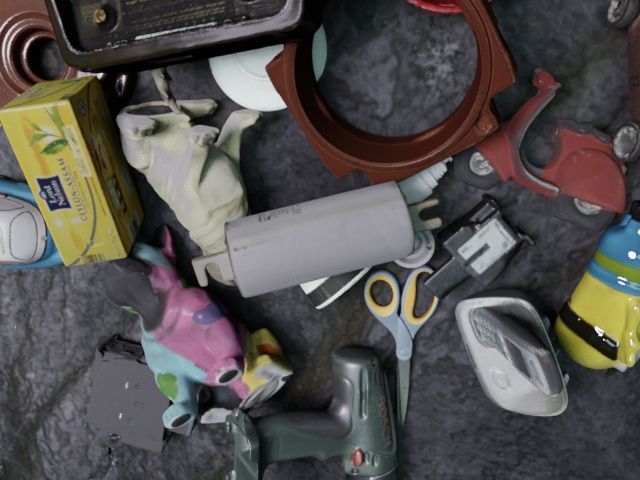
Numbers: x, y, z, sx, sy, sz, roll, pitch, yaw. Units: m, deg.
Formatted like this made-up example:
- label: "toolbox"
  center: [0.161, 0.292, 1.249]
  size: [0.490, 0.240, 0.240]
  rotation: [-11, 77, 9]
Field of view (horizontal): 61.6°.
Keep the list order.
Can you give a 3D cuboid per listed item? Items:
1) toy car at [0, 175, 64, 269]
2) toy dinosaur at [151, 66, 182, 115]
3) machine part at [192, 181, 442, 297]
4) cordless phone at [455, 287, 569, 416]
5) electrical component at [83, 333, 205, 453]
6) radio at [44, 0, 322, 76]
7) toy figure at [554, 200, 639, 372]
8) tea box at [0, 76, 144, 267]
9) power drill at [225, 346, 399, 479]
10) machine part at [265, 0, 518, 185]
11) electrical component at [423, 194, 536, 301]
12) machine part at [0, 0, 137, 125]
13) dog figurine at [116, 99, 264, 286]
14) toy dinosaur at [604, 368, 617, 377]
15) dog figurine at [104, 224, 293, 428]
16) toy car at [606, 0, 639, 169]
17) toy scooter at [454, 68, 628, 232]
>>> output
- label: "toy car"
  center: [-0.357, -0.011, 0.603]
  size: [0.162, 0.103, 0.109]
  rotation: [10, 103, 4]
- label: "toy dinosaur"
  center: [-0.096, -0.362, 0.503]
  size: [0.199, 0.105, 0.471]
  rotation: [26, 99, -2]
- label: "machine part"
  center: [-0.001, -0.002, 0.514]
  size: [0.243, 0.079, 0.079]
  rotation: [-13, 101, -3]
- label: "cordless phone"
  center: [0.215, 0.131, 0.547]
  size: [0.089, 0.184, 0.146]
  rotation: [-22, 99, 4]
- label: "electrical component"
  center: [-0.211, 0.187, 0.655]
  size: [0.134, 0.058, 0.114]
  rotation: [14, 104, 2]
- label: "radio"
  center: [-0.116, -0.218, 0.444]
  size: [0.230, 0.073, 0.131]
  rotation: [-4, 104, 17]
- label: "toy figure"
  center: [0.304, 0.048, 0.544]
  size: [0.089, 0.082, 0.180]
  rotation: [28, 118, 43]
- label: "tea box"
  center: [-0.244, -0.070, 0.549]
  size: [0.068, 0.098, 0.169]
  rotation: [-10, 119, 0]
- label: "power drill"
  center: [0.001, 0.245, 0.604]
  size: [0.207, 0.086, 0.231]
  rotation: [-4, 98, -23]
- label: "machine part"
  center: [0.066, -0.165, 0.512]
  size: [0.201, 0.087, 0.200]
  rotation: [-25, 111, 27]
- label: "electrical component"
  center: [0.167, 0.015, 0.595]
  size: [0.075, 0.048, 0.119]
  rotation: [43, 102, -5]
- label: "machine part"
  center: [-0.295, -0.196, 0.584]
  size: [0.179, 0.056, 0.179]
  rotation: [1, 102, 3]
- label: "dog figurine"
  center: [-0.141, -0.047, 0.590]
  size: [0.173, 0.121, 0.190]
  rotation: [23, 125, 33]
- label: "toy dinosaur"
  center: [0.419, -0.002, 0.500]
  size: [0.131, 0.192, 0.404]
  rotation: [21, 101, 2]
- label: "dog figurine"
  center: [-0.147, 0.088, 0.613]
  size: [0.108, 0.191, 0.219]
  rotation: [-43, 61, 14]
- label: "toy car"
  center: [0.329, -0.159, 0.526]
  size: [0.089, 0.053, 0.202]
  rotation: [0, 82, -8]
- label: "toy scooter"
  center: [0.242, -0.096, 0.555]
  size: [0.184, 0.075, 0.135]
  rotation: [22, 97, 2]
